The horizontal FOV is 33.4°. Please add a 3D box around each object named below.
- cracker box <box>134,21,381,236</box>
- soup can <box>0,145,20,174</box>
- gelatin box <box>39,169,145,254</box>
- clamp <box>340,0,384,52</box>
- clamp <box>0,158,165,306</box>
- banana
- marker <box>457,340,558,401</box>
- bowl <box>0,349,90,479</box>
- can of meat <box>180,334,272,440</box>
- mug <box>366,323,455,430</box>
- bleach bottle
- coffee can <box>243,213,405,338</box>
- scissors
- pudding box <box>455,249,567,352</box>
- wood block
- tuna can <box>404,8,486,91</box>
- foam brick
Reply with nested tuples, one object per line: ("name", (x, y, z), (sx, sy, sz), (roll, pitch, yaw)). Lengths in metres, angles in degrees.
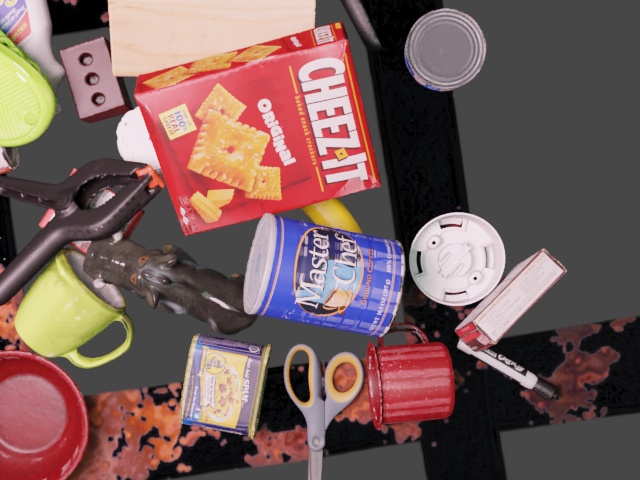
("cracker box", (-0.059, -0.109, 1.073), (0.213, 0.072, 0.164), (-14, 118, 3))
("soup can", (-0.380, -0.094, 1.136), (0.102, 0.068, 0.068), (-14, 91, -1))
("gelatin box", (-0.246, -0.024, 1.157), (0.089, 0.030, 0.073), (31, 88, -1))
("clamp", (0.027, -0.282, 1.148), (0.171, 0.039, 0.120), (24, 87, 6))
("clamp", (-0.259, -0.021, 1.093), (0.210, 0.036, 0.164), (-15, 55, 16))
("banana", (0.011, -0.003, 1.155), (0.069, 0.037, 0.198), (-25, 91, 0))
("marker", (0.206, 0.140, 1.167), (0.121, 0.020, 0.020), (31, 91, -1))
("bowl", (-0.322, 0.193, 1.146), (0.162, 0.055, 0.162), (0, 95, 1))
("can of meat", (-0.102, 0.156, 1.149), (0.084, 0.057, 0.102), (10, 91, 1))
("mug", (0.095, 0.142, 1.140), (0.081, 0.093, 0.117), (-4, 56, -5))
("bleach bottle", (-0.330, -0.251, 1.137), (0.102, 0.068, 0.251), (-23, 94, -1))
("coffee can", (0.003, 0.037, 1.076), (0.140, 0.103, 0.103), (12, 91, -13))
("scissors", (0.014, 0.209, 1.170), (0.096, 0.016, 0.202), (-13, 91, 0))
("pudding box", (0.199, 0.066, 1.122), (0.039, 0.090, 0.113), (44, 79, 4))
("wood block", (-0.108, -0.223, 1.110), (0.206, 0.091, 0.090), (1, 116, 0))
("tuna can", (0.134, -0.204, 1.152), (0.086, 0.034, 0.086), (0, 91, 0))
("foam brick", (-0.239, -0.170, 1.143), (0.053, 0.051, 0.078), (-18, 92, 0))
